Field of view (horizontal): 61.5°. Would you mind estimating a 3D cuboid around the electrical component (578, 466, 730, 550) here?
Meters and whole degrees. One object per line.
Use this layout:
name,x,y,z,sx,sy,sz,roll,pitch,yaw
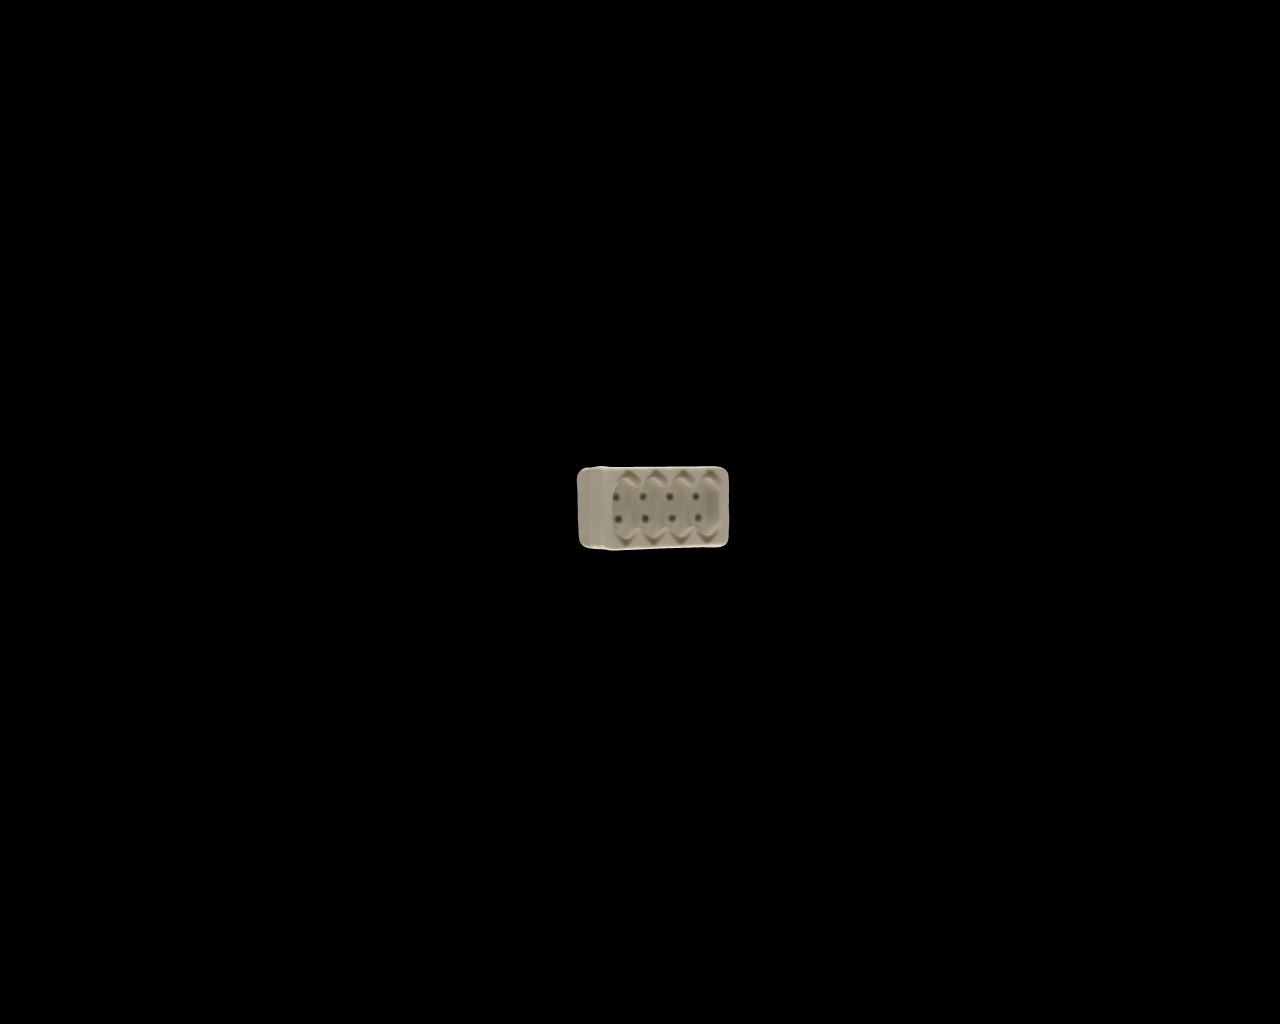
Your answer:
electrical component,0.001,-0.003,0.650,0.083,0.047,0.075,0,0,-25
